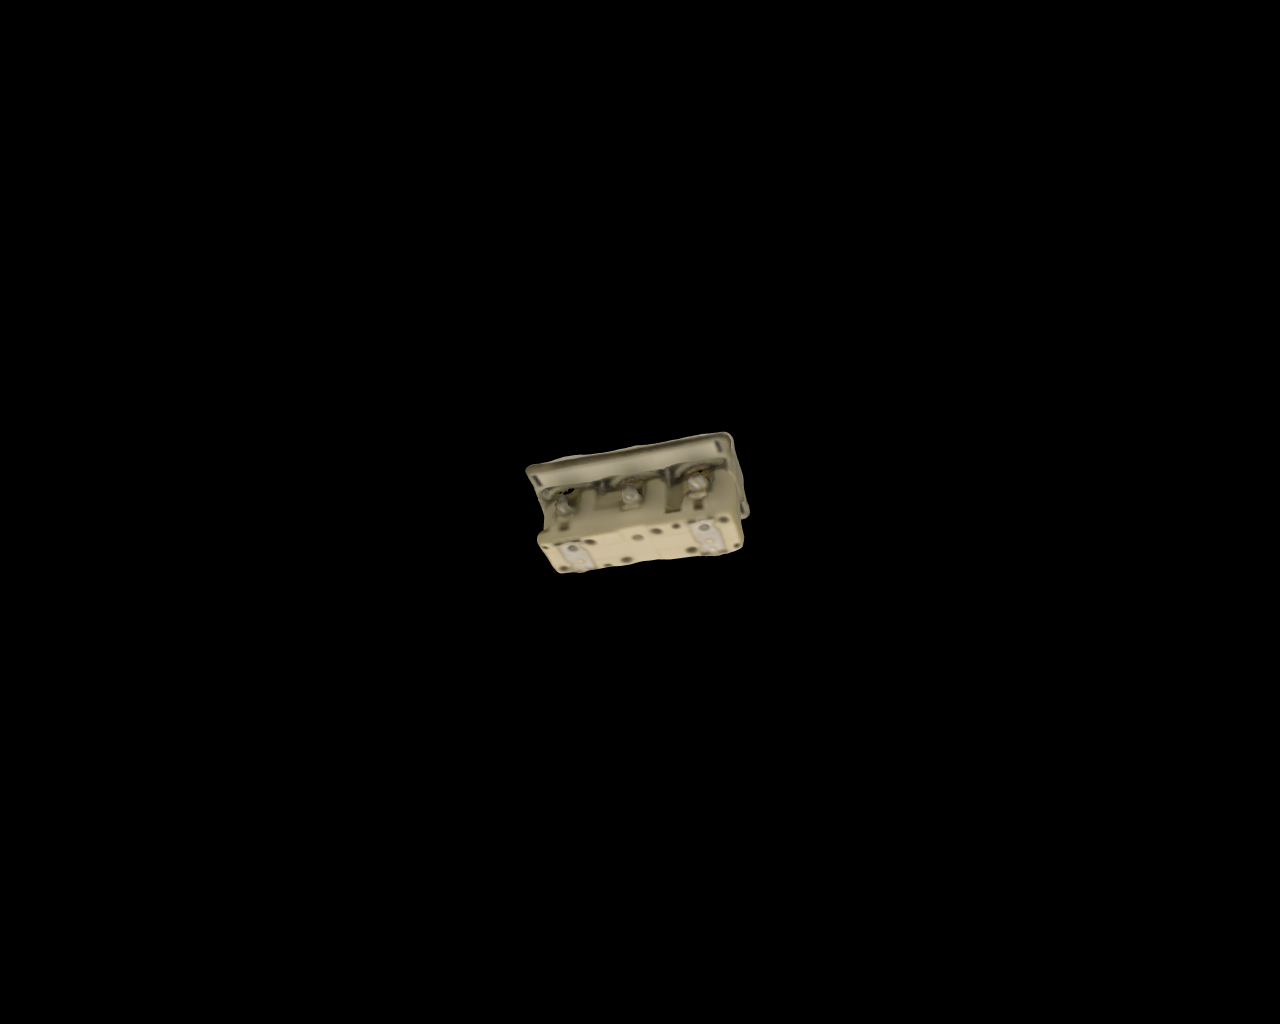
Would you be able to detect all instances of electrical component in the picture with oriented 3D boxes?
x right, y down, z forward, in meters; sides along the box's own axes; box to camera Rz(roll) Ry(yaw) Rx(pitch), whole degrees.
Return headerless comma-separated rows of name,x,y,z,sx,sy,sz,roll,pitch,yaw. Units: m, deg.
electrical component,0.001,-0.003,0.650,0.121,0.063,0.078,-8,-35,11
